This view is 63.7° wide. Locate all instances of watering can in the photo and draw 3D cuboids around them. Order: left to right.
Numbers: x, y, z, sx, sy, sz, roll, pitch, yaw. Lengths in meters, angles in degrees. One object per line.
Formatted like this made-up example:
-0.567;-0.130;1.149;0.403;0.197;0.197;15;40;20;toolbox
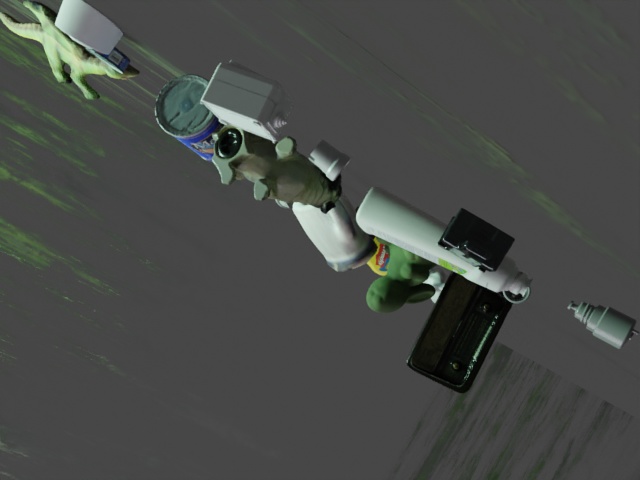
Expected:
0.003;-0.053;1.062;0.222;0.104;0.350;57;172;-17;watering can

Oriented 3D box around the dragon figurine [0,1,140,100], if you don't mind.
-0.607;-0.473;1.197;0.409;0.124;0.240;31;161;-5;dragon figurine

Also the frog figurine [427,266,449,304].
0.312;0.115;1.307;0.138;0.122;0.159;-26;-86;-84;frog figurine
